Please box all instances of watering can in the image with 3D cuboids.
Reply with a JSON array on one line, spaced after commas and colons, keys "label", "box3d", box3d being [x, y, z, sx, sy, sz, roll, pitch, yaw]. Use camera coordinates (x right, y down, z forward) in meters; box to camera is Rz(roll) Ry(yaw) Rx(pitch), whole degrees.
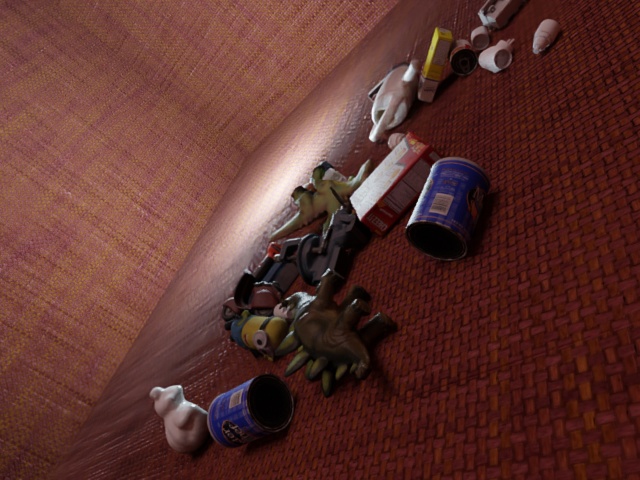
[{"label": "watering can", "box3d": [0.228, -0.426, 1.466, 0.229, 0.104, 0.340, -67, 5, -34]}]

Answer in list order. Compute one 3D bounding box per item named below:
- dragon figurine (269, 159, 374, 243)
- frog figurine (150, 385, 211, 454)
[{"label": "dragon figurine", "box3d": [0.004, -0.070, 1.391, 0.406, 0.121, 0.248, -46, 26, 18]}, {"label": "frog figurine", "box3d": [-0.318, 0.398, 1.154, 0.136, 0.158, 0.125, -26, 32, 54]}]
